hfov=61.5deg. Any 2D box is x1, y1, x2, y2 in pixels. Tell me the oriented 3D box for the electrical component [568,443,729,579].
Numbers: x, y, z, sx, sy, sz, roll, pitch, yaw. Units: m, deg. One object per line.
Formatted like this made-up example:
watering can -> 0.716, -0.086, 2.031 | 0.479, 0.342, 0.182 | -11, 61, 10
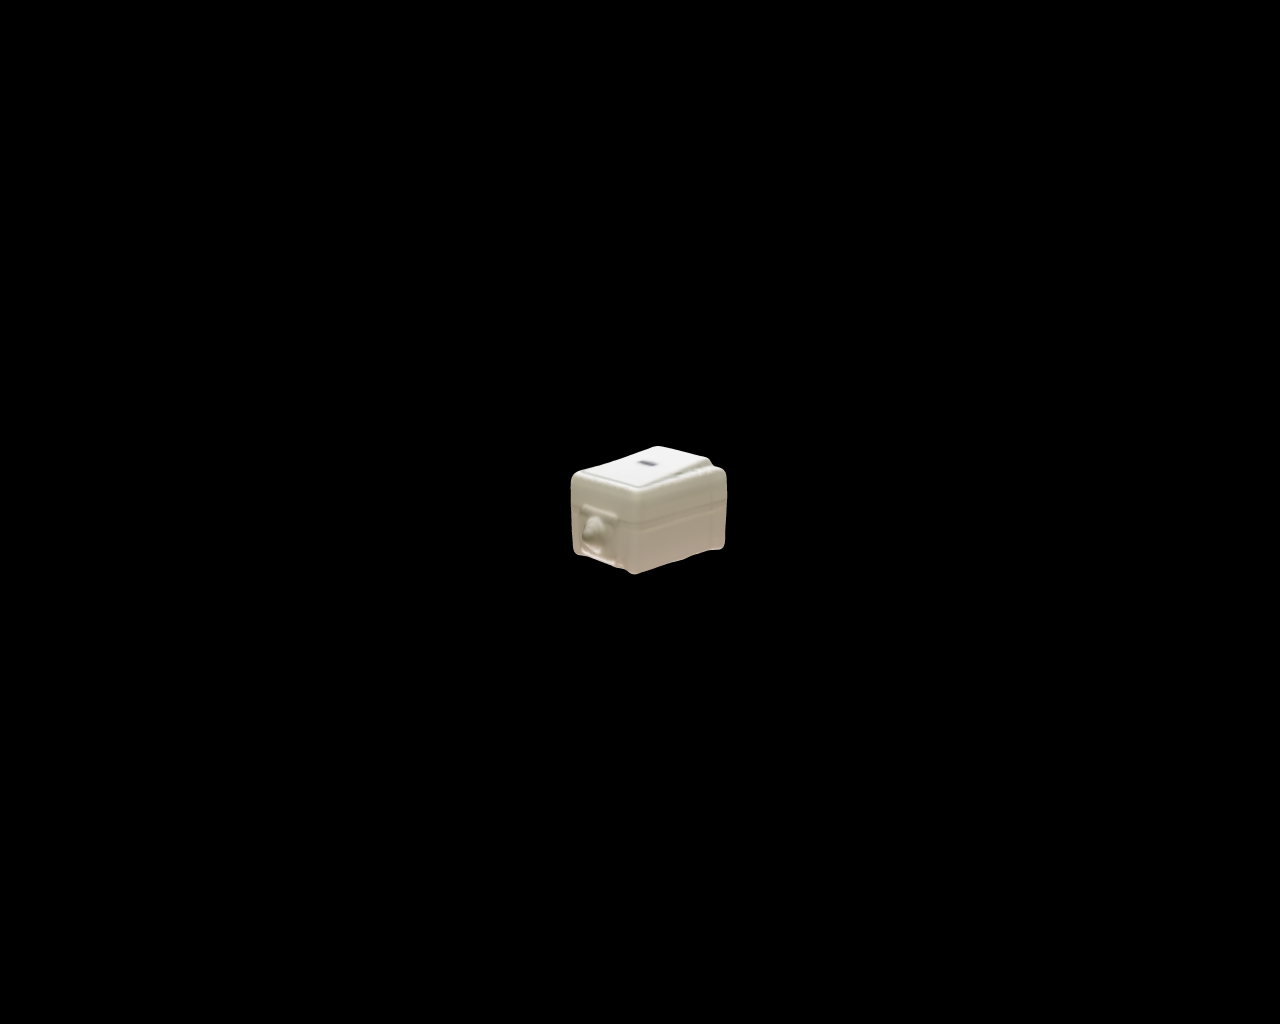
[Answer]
electrical component -> 0.001, -0.003, 0.650 | 0.096, 0.061, 0.062 | -14, 22, -40
